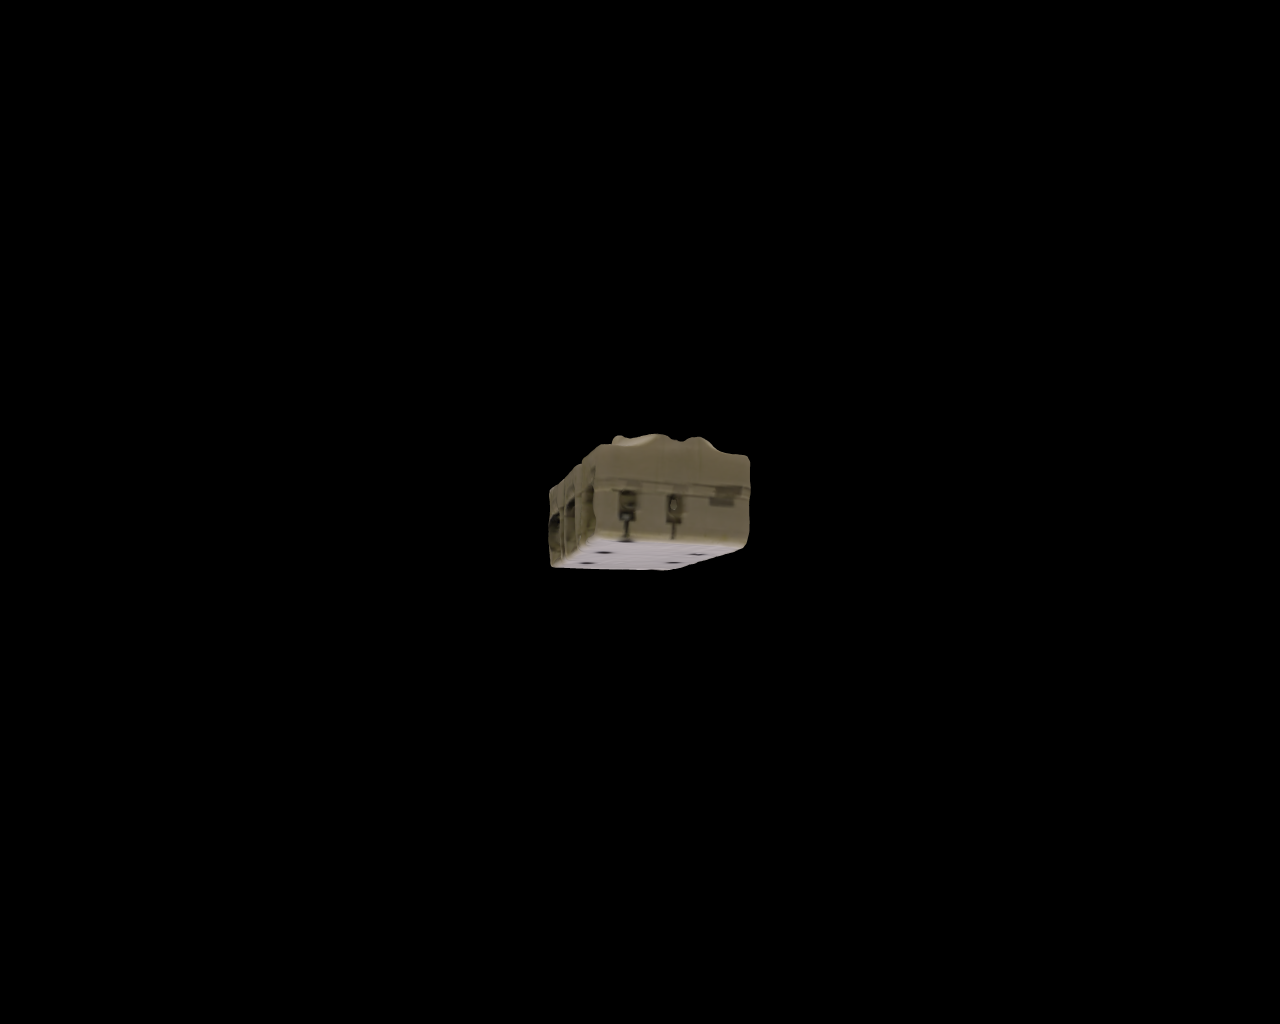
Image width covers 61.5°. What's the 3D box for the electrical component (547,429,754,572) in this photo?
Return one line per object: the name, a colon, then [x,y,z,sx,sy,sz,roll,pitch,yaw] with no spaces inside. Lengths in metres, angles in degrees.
electrical component: [0.001,-0.003,0.650,0.089,0.061,0.150,3,-9,-15]
